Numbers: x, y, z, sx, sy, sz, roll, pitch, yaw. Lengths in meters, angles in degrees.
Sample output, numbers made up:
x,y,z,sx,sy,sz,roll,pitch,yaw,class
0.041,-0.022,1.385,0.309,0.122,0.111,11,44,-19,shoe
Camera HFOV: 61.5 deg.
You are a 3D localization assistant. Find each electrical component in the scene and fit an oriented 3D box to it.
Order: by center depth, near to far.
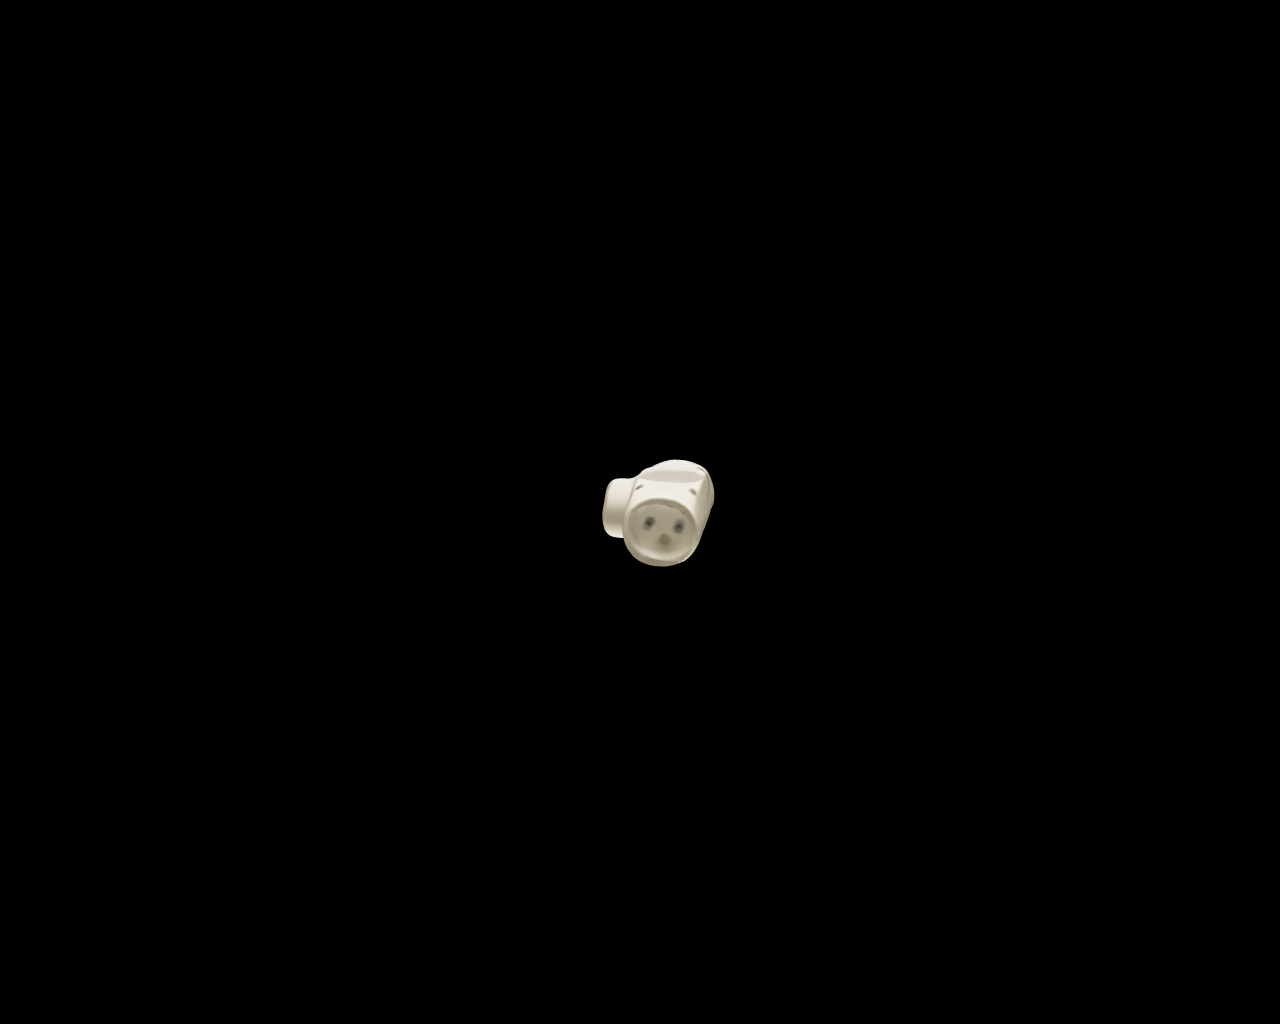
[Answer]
x,y,z,sx,sy,sz,roll,pitch,yaw,class
0.001,-0.003,0.650,0.079,0.043,0.077,4,21,11,electrical component
